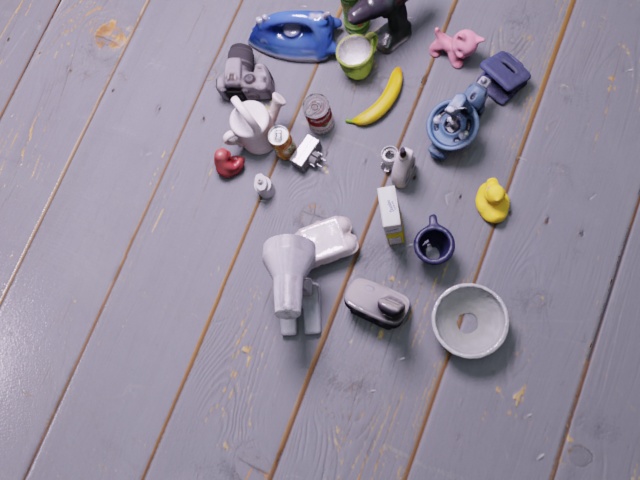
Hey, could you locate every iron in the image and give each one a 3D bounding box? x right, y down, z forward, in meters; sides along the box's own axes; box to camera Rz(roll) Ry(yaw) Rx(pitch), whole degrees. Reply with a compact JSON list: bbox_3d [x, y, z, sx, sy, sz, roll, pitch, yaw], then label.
[{"bbox_3d":[-0.078,-0.544,1.472,0.258,0.141,0.119,3,78,9],"label":"iron"}]

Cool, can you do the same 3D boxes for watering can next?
[{"bbox_3d":[-0.164,-0.296,1.402,0.100,0.194,0.173,33,84,14],"label":"watering can"}]

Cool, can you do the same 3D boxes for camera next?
[{"bbox_3d":[-0.195,-0.443,1.488,0.143,0.101,0.137,1,77,8],"label":"camera"}]

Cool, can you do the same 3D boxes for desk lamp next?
[{"bbox_3d":[-0.058,0.106,1.286,0.118,0.214,0.203,-5,77,7],"label":"desk lamp"}]

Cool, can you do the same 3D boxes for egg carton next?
[{"bbox_3d":[0.013,0.005,1.373,0.150,0.069,0.107,-21,75,3],"label":"egg carton"}]

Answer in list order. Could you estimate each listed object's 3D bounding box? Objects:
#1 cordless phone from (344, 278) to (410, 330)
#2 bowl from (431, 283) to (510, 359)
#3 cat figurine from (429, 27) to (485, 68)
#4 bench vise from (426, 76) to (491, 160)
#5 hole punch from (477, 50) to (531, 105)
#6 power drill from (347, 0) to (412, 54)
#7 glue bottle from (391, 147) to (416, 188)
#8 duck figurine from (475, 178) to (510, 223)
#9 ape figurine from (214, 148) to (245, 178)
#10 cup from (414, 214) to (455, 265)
[{"bbox_3d":[0.123,0.134,1.269,0.147,0.185,0.094,20,81,12],"label":"cordless phone"},{"bbox_3d":[0.333,0.183,1.284,0.167,0.075,0.167,-2,77,8],"label":"bowl"},{"bbox_3d":[0.336,-0.488,1.413,0.127,0.118,0.067,30,83,14],"label":"cat figurine"},{"bbox_3d":[0.317,-0.306,1.322,0.121,0.220,0.207,17,80,12],"label":"bench vise"},{"bbox_3d":[0.447,-0.406,1.392,0.101,0.091,0.108,-42,75,-2],"label":"hole punch"},{"bbox_3d":[0.168,-0.556,1.405,0.229,0.208,0.075,-40,75,-2],"label":"power drill"},{"bbox_3d":[0.195,-0.181,1.335,0.037,0.173,0.078,26,82,13],"label":"glue bottle"},{"bbox_3d":[0.405,-0.095,1.331,0.077,0.086,0.104,-9,76,6],"label":"duck figurine"},{"bbox_3d":[-0.238,-0.202,1.444,0.077,0.092,0.076,40,86,15],"label":"ape figurine"},{"bbox_3d":[0.261,0.006,1.324,0.091,0.095,0.118,-3,77,8],"label":"cup"}]
